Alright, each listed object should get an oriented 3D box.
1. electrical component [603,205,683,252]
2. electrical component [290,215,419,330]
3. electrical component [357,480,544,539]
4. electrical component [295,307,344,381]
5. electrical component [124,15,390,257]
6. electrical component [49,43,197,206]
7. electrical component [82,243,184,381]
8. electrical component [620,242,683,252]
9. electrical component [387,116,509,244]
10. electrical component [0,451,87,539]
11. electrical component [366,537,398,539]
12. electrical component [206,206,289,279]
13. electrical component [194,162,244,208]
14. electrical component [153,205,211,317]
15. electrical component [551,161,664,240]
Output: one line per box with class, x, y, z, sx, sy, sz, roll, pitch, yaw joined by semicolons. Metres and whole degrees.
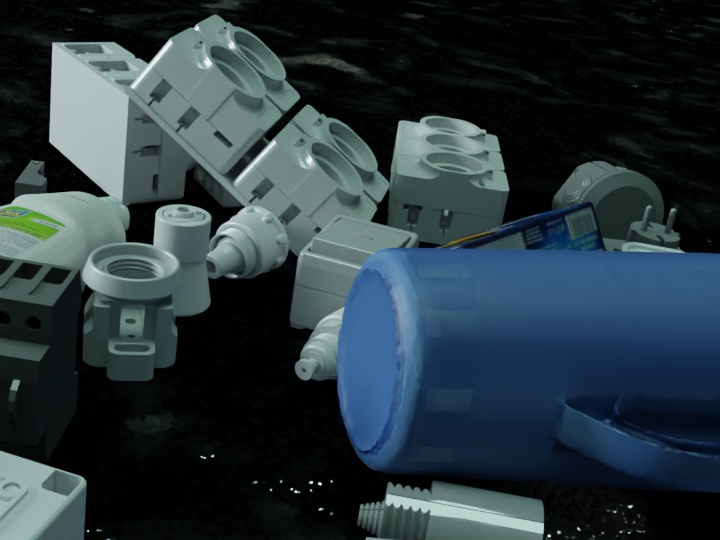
electrical component;0.215;-0.012;0.799;0.066;0.076;0.047;6;25;-8
electrical component;0.000;0.000;0.715;0.062;0.061;0.096;15;25;12
electrical component;0.039;0.119;0.490;0.081;0.043;0.043;10;24;2
electrical component;-0.011;0.046;0.637;0.040;0.040;0.078;22;28;26
electrical component;-0.067;-0.098;0.792;0.186;0.060;0.105;44;24;-8
electrical component;-0.195;-0.123;0.879;0.062;0.089;0.150;-9;30;-36
electrical component;-0.133;0.020;0.628;0.058;0.057;0.078;3;25;-15
electrical component;0.200;0.028;0.728;0.054;0.059;0.095;11;24;3
electrical component;0.073;-0.078;0.912;0.089;0.061;0.150;9;24;-1
electrical component;-0.177;0.113;0.409;0.109;0.056;0.108;15;25;11
electrical component;0.028;0.140;0.440;0.055;0.048;0.066;3;24;5
electrical component;-0.083;-0.013;0.737;0.048;0.048;0.062;22;33;26
electrical component;-0.088;-0.087;0.890;0.077;0.047;0.066;-6;28;-30
electrical component;-0.115;-0.009;0.687;0.044;0.065;0.044;8;24;-4
electrical component;0.199;-0.046;0.868;0.080;0.080;0.051;1;21;-19
